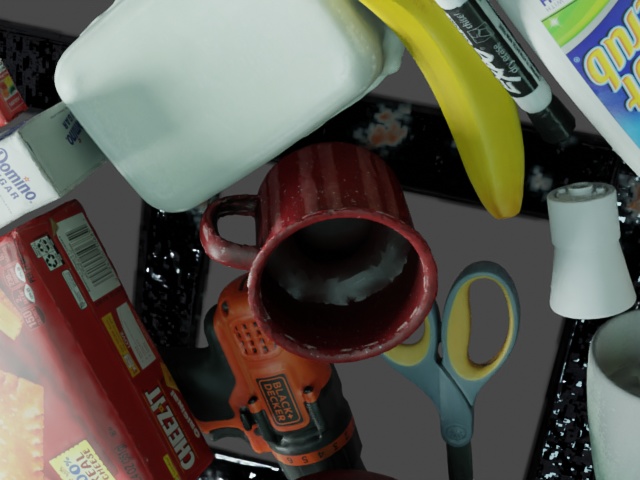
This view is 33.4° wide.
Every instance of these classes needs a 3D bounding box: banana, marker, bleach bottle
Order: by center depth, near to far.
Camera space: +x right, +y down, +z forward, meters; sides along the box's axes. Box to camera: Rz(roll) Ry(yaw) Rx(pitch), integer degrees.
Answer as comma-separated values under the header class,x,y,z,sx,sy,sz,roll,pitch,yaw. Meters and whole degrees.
class,x,y,z,sx,sy,sz,roll,pitch,yaw
bleach bottle,0.163,-0.090,0.491,0.103,0.068,0.250,-34,105,30
marker,0.087,-0.085,0.498,0.020,0.020,0.121,-29,131,23
banana,0.052,-0.088,0.507,0.037,0.069,0.197,16,160,49

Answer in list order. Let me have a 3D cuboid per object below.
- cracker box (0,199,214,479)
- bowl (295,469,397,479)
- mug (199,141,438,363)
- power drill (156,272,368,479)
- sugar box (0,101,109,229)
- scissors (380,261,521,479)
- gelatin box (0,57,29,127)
class,x,y,z,sx,sy,sz,roll,pitch,yaw
cracker box,-0.191,0.097,0.588,0.214,0.072,0.164,-25,96,21
bowl,0.016,0.183,0.605,0.162,0.055,0.162,1,123,2
mug,-0.004,0.001,0.546,0.117,0.081,0.093,6,123,-10
power drill,-0.072,0.114,0.644,0.188,0.057,0.184,-13,113,16
sugar box,-0.200,-0.021,0.588,0.176,0.093,0.048,-27,104,22
scissors,0.063,0.099,0.627,0.096,0.016,0.202,14,117,8
gelatin box,-0.220,-0.088,0.597,0.089,0.030,0.073,-17,111,20
